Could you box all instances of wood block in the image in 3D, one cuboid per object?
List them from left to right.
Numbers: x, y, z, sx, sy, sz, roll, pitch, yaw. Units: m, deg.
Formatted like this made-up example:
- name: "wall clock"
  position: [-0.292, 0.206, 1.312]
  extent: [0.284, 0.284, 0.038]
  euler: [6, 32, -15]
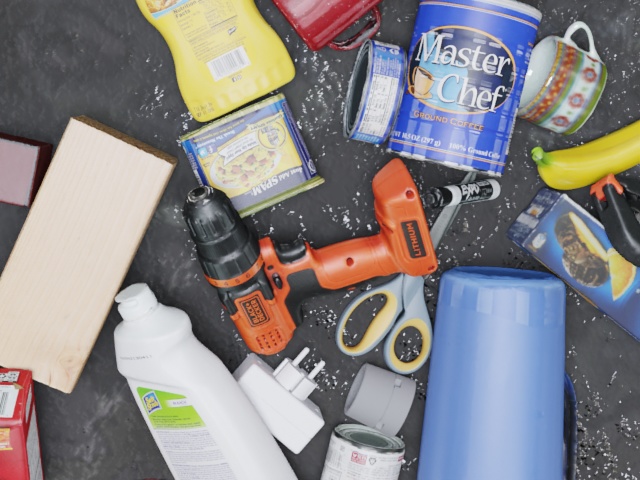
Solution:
- name: "wood block"
  position: [-0.202, 0.009, 0.891]
  extent: [0.090, 0.090, 0.206]
  euler: [24, 95, -8]

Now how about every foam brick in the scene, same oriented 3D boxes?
- name: "foam brick"
  position: [-0.256, -0.059, 0.883]
  extent: [0.051, 0.078, 0.053]
  euler: [12, 94, -7]

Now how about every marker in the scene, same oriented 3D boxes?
- name: "marker"
  position: [0.121, -0.039, 0.908]
  extent: [0.020, 0.120, 0.020]
  euler: [5, 99, 33]

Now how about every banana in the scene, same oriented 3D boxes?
- name: "banana"
  position: [0.269, -0.085, 0.938]
  extent: [0.197, 0.070, 0.037]
  euler: [-22, 74, -13]

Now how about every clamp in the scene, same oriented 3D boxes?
- name: "clamp"
  position: [0.298, 0.015, 0.909]
  extent: [0.171, 0.039, 0.120]
  euler: [33, 53, -4]

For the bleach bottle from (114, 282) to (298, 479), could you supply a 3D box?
- name: "bleach bottle"
  position: [-0.097, 0.146, 0.893]
  extent: [0.103, 0.068, 0.251]
  euler: [-10, 116, 29]

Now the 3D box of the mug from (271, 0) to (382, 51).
- name: "mug"
  position: [0.008, -0.205, 0.892]
  extent: [0.081, 0.093, 0.117]
  euler: [-38, 135, 5]

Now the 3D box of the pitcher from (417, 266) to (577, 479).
- name: "pitcher"
  position: [0.160, 0.148, 0.935]
  extent: [0.145, 0.149, 0.243]
  euler: [4, 94, 9]

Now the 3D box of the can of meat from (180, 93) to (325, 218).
- name: "can of meat"
  position: [-0.059, -0.069, 0.912]
  extent: [0.102, 0.057, 0.084]
  euler: [-24, 98, -2]

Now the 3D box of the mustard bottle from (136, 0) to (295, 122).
- name: "mustard bottle"
  position: [-0.101, -0.202, 0.889]
  extent: [0.096, 0.058, 0.191]
  euler: [-25, 99, 3]

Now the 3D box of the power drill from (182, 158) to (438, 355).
- name: "power drill"
  position: [-0.006, 0.001, 0.888]
  extent: [0.187, 0.057, 0.184]
  euler: [-21, 133, 2]

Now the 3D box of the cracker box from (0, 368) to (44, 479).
- name: "cracker box"
  position: [-0.313, 0.201, 0.875]
  extent: [0.164, 0.072, 0.214]
  euler: [1, 125, -5]

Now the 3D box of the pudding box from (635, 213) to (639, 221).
- name: "pudding box"
  position: [0.341, -0.020, 0.966]
  extent: [0.090, 0.039, 0.113]
  euler: [32, 94, -9]

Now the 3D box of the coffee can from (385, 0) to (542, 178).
- name: "coffee can"
  position: [0.120, -0.131, 0.897]
  extent: [0.102, 0.103, 0.140]
  euler: [12, 96, -7]

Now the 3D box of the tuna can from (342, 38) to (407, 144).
- name: "tuna can"
  position: [0.046, -0.125, 0.900]
  extent: [0.033, 0.086, 0.086]
  euler: [11, 96, -9]

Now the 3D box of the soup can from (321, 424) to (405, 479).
- name: "soup can"
  position: [0.033, 0.223, 0.953]
  extent: [0.068, 0.068, 0.102]
  euler: [12, 95, -7]

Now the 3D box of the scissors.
- name: "scissors"
  position: [0.100, 0.038, 0.961]
  extent: [0.202, 0.016, 0.096]
  euler: [-45, 98, 2]
